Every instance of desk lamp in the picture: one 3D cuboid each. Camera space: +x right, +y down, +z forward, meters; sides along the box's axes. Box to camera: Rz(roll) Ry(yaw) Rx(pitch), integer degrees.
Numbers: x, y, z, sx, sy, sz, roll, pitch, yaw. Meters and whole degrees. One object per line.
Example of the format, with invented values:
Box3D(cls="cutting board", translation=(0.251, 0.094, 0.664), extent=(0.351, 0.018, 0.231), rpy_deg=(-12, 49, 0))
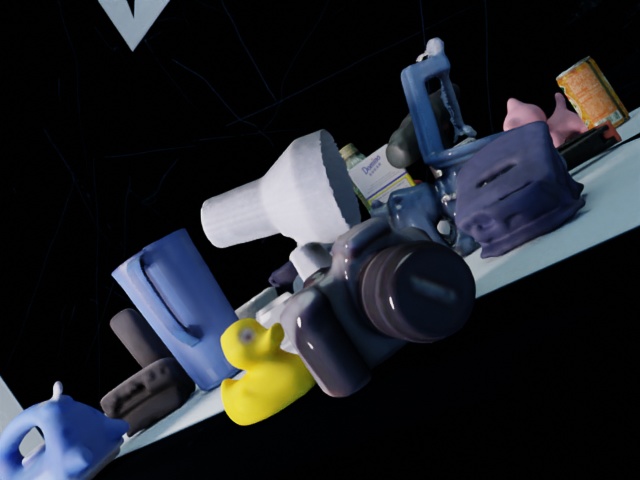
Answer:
Box3D(cls="desk lamp", translation=(-0.024, 0.012, 0.642), extent=(0.203, 0.213, 0.118), rpy_deg=(-34, 1, 16))

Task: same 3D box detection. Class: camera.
Box3D(cls="camera", translation=(0.043, 0.040, 0.426), extent=(0.143, 0.101, 0.136), rpy_deg=(-34, 1, -11))

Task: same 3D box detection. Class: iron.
Box3D(cls="iron", translation=(-0.403, 0.308, 0.818), extent=(0.258, 0.141, 0.119), rpy_deg=(-34, 1, 20))

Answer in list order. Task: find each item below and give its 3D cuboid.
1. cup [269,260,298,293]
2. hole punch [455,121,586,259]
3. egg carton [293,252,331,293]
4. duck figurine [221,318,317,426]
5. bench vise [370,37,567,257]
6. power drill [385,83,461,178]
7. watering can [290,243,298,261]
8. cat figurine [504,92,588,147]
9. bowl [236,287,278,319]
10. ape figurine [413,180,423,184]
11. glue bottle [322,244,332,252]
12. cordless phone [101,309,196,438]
Box3D(cls="cup", translation=(-0.048, 0.090, 1.184), extent=(0.117, 0.095, 0.092), rpy_deg=(-33, 1, 35))
Box3D(cls="hole punch", translation=(0.181, -0.050, 0.538), extent=(0.108, 0.091, 0.101), rpy_deg=(-33, 1, 36))
Box3D(cls="egg carton", translation=(0.025, 0.060, 1.018), extent=(0.150, 0.069, 0.107), rpy_deg=(-34, 1, 19))
Box3D(cls="duck figurine", translation=(-0.061, 0.116, 0.535), extent=(0.104, 0.086, 0.078), rpy_deg=(-33, 1, 28))
Box3D(cls="bench vise", translation=(0.136, -0.099, 0.631), extent=(0.207, 0.220, 0.121), rpy_deg=(-34, 1, -12))
Box3D(cls="power drill", translation=(0.230, -0.163, 1.046), extent=(0.230, 0.208, 0.075), rpy_deg=(-35, 1, -33))
Box3D(cls="watering can", translation=(0.006, -0.007, 1.268), extent=(0.173, 0.194, 0.100), rpy_deg=(-35, 1, -32))
Box3D(cls="cat figurine", translation=(0.339, -0.179, 0.882), extent=(0.128, 0.118, 0.067), rpy_deg=(-34, 1, -12))
Box3D(cls="bowl", translation=(-0.139, 0.165, 1.116), extent=(0.167, 0.075, 0.167), rpy_deg=(-34, 1, 1))
Box3D(cls="ape figurine", translation=(0.215, -0.085, 1.191), extent=(0.076, 0.092, 0.078), rpy_deg=(-33, 1, 24))
Box3D(cls="glue bottle", translation=(0.011, 0.004, 1.155), extent=(0.078, 0.173, 0.037), rpy_deg=(-35, 2, -30))
Box3D(cls="cordless phone", translation=(-0.313, 0.219, 0.964), extent=(0.147, 0.185, 0.094), rpy_deg=(-34, 1, -1))
